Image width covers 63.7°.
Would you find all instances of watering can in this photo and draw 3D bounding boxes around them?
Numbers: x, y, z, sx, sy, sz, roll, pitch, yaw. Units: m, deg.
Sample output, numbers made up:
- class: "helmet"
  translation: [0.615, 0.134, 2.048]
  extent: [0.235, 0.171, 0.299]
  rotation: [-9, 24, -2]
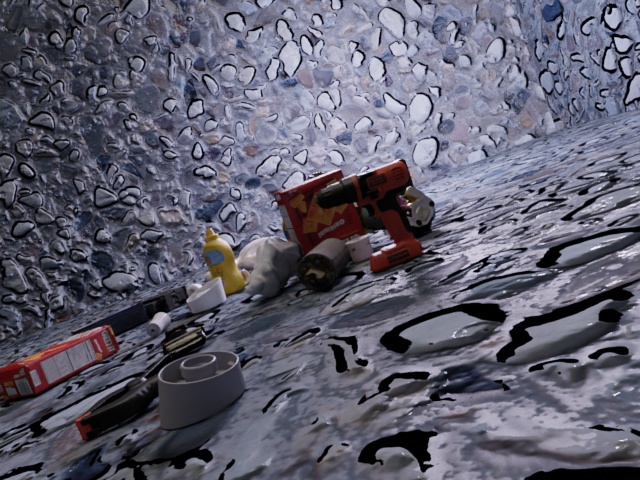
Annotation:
- class: "watering can"
  translation: [-0.222, 0.059, 1.678]
  extent: [0.350, 0.104, 0.223]
  rotation: [-20, 3, -21]

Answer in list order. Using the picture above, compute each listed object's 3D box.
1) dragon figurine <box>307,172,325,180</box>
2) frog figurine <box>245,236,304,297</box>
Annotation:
- class: "dragon figurine"
  translation: [0.005, -0.076, 1.501]
  extent: [0.121, 0.242, 0.415]
  rotation: [-13, 6, 37]
- class: "frog figurine"
  translation: [-0.118, 0.070, 1.157]
  extent: [0.162, 0.124, 0.134]
  rotation: [-35, -22, -35]
